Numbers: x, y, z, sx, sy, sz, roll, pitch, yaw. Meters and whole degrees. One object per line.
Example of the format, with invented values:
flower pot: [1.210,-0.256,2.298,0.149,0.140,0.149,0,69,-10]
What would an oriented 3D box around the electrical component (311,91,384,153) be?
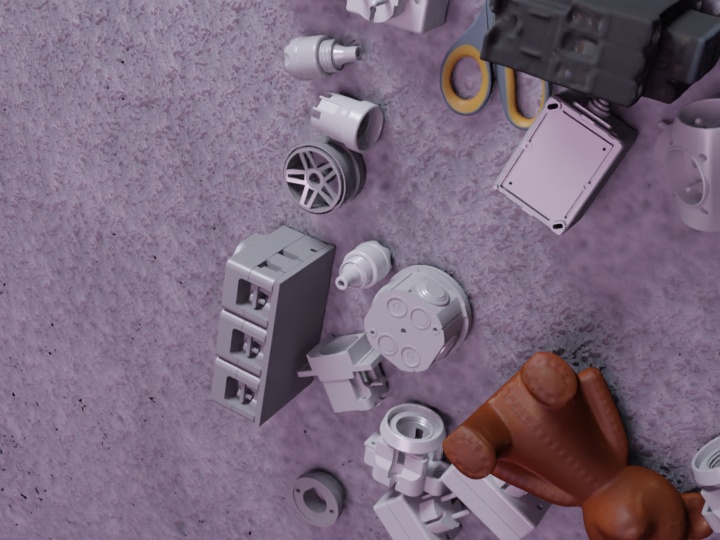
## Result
electrical component: [-0.011,-0.120,0.860,0.046,0.040,0.040,26,123,27]

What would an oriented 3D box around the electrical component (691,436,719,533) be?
electrical component: [0.282,0.155,0.791,0.078,0.058,0.057,-29,97,38]

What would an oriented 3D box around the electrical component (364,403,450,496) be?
electrical component: [0.044,0.155,0.942,0.078,0.058,0.057,22,125,23]

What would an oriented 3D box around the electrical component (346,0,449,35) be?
electrical component: [0.020,-0.201,0.778,0.066,0.077,0.047,23,122,22]

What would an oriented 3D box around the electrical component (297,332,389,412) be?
electrical component: [-0.009,0.091,0.955,0.081,0.042,0.063,-9,108,36]

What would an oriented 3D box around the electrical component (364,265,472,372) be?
electrical component: [0.047,0.040,0.889,0.080,0.051,0.080,14,118,27]

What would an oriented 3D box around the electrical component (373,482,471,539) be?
electrical component: [0.065,0.218,0.963,0.077,0.047,0.065,-30,94,38]

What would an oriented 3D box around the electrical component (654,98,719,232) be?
electrical component: [0.224,-0.076,0.720,0.079,0.044,0.077,-130,22,-54]

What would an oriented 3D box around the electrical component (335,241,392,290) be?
electrical component: [0.000,0.000,0.894,0.035,0.061,0.035,14,118,27]

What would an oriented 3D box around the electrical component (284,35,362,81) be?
electrical component: [-0.028,-0.169,0.850,0.061,0.035,0.035,1,112,29]

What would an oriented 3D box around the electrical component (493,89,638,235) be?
electrical component: [0.151,-0.084,0.764,0.062,0.061,0.096,37,118,12]

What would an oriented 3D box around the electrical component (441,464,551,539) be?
electrical component: [0.126,0.175,0.904,0.083,0.047,0.075,44,128,7]

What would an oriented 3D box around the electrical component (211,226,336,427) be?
electrical component: [-0.081,0.047,0.949,0.062,0.089,0.150,24,122,21]
